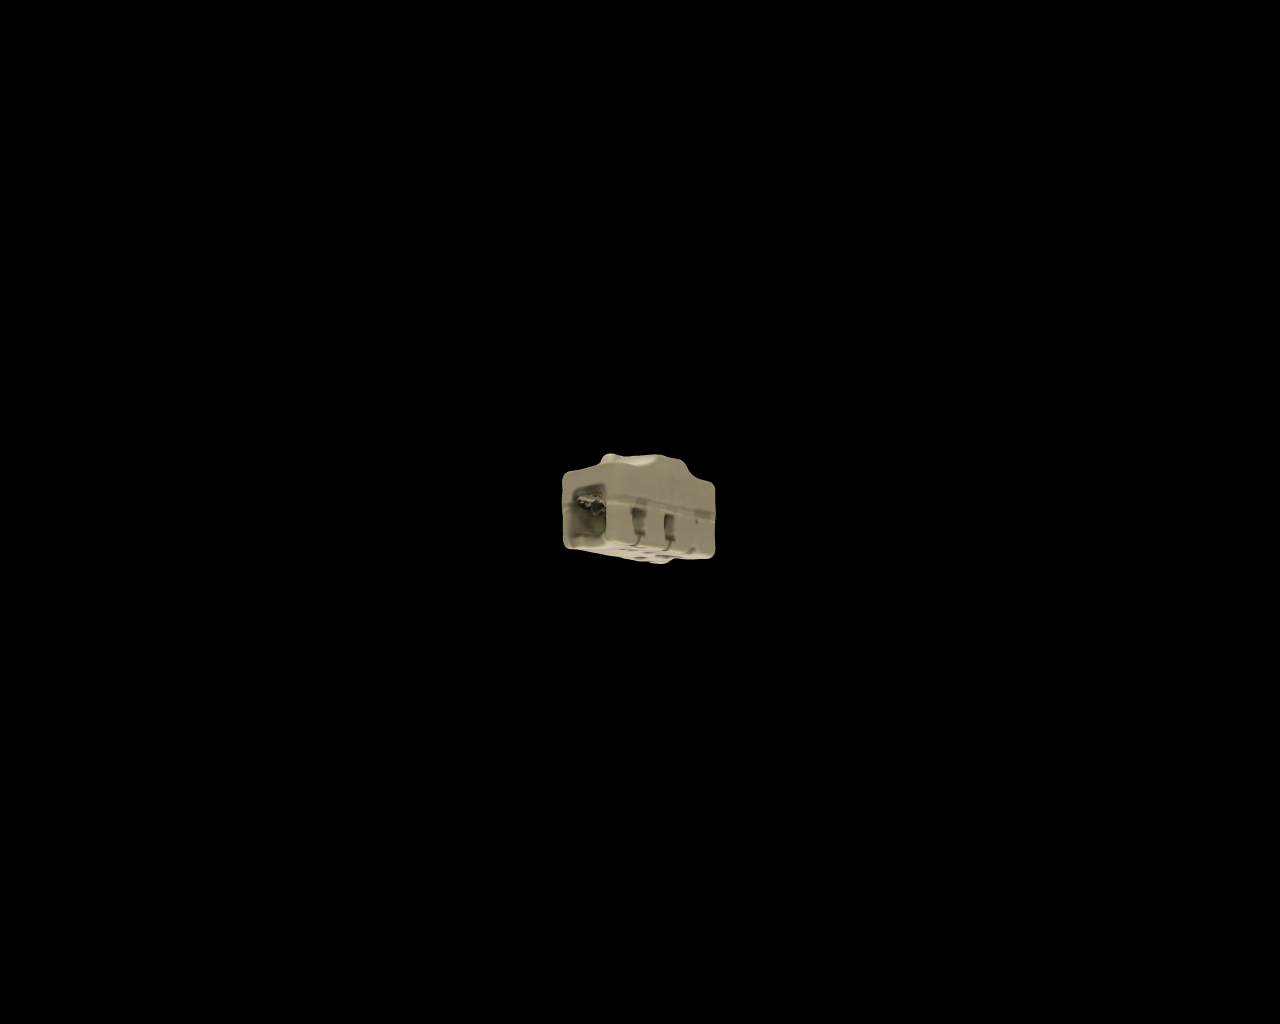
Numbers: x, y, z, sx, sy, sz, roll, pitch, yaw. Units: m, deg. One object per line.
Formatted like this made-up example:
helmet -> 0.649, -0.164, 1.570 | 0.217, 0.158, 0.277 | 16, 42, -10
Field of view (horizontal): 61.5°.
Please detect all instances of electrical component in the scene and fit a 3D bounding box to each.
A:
electrical component -> 0.001, -0.003, 0.650 | 0.050, 0.055, 0.089 | -10, -15, 42
